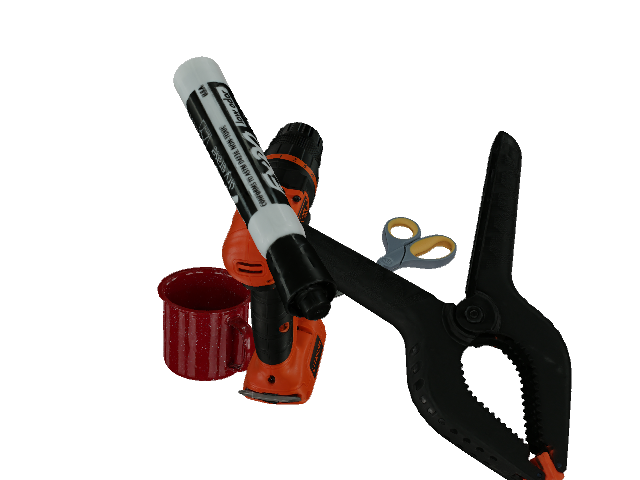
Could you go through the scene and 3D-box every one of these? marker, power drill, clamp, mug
[{"bbox_3d":[-0.024,-0.020,0.377,0.020,0.121,0.020,-19,-36,-14],"label":"marker"},{"bbox_3d":[-0.030,0.020,0.842,0.057,0.188,0.184,4,36,13],"label":"power drill"},{"bbox_3d":[0.071,0.046,0.608,0.164,0.210,0.036,-14,-19,-12],"label":"clamp"},{"bbox_3d":[-0.102,0.086,1.027,0.117,0.081,0.093,25,32,37],"label":"mug"}]

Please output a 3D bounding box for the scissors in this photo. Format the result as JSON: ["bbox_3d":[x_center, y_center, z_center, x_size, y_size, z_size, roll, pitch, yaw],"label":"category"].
[{"bbox_3d":[0.067,0.015,1.200,0.201,0.016,0.096,-12,42,-35],"label":"scissors"}]
